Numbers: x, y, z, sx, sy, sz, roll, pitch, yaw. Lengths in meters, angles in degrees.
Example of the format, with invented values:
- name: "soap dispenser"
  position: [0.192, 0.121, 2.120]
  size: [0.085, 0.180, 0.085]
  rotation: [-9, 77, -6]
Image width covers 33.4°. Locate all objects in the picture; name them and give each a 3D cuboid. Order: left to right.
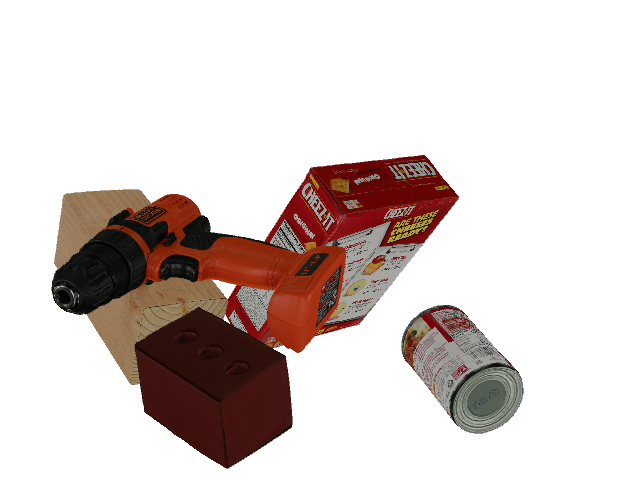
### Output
- name: "wood block"
  position: [-0.185, 0.039, 1.068]
  size: [0.090, 0.091, 0.206]
  rotation: [-6, 35, -34]
- name: "power drill"
  position: [-0.087, 0.025, 0.814]
  size: [0.188, 0.057, 0.184]
  rotation: [17, 27, 15]
- name: "foam brick"
  position: [-0.062, 0.084, 0.617]
  size: [0.078, 0.051, 0.052]
  rotation: [24, 39, 37]
- name: "cracker box"
  position: [0.016, 0.013, 1.081]
  size: [0.163, 0.072, 0.214]
  rotation: [-11, -35, -42]
- name: "soup can"
  position: [0.120, 0.108, 0.907]
  size: [0.068, 0.068, 0.102]
  rotation: [0, 25, -21]
